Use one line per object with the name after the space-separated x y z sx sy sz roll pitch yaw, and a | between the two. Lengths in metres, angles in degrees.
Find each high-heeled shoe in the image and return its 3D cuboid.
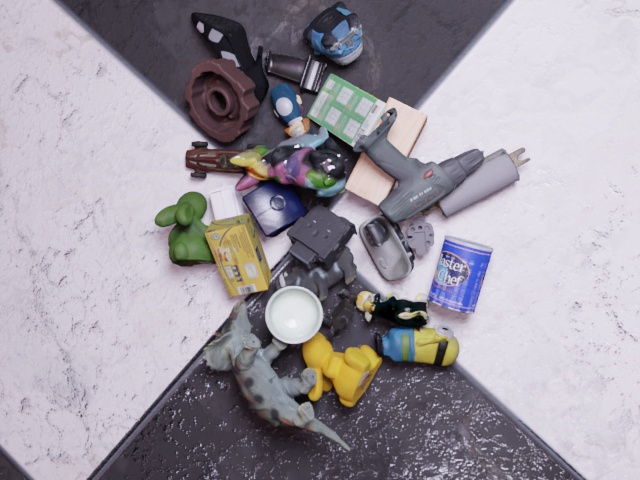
-0.208 -0.408 1.217 0.249 0.086 0.145 37 132 23 | high-heeled shoe

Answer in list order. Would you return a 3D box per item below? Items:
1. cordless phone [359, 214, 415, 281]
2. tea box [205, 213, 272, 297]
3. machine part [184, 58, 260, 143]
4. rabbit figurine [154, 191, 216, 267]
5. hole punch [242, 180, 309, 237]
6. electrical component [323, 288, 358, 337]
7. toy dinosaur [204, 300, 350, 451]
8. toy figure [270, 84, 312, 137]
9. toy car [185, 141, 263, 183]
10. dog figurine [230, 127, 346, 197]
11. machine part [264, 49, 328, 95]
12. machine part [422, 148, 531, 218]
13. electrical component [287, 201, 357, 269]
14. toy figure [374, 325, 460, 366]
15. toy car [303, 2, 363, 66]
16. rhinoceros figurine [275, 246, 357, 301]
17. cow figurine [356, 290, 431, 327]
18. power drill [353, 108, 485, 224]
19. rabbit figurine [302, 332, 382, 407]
0.140 0.018 1.112 0.089 0.184 0.146 -27 89 7 | cordless phone
-0.180 0.034 1.203 0.098 0.068 0.169 -11 114 9 | tea box
-0.215 -0.307 1.184 0.180 0.056 0.179 16 123 25 | machine part
-0.304 -0.031 1.222 0.121 0.159 0.170 -7 78 21 | rabbit figurine
-0.100 -0.074 1.200 0.116 0.092 0.142 -33 85 7 | hole punch
0.041 0.158 1.195 0.045 0.078 0.102 35 111 -7 | electrical component
-0.115 0.320 1.178 0.405 0.131 0.192 56 132 10 | toy dinosaur
-0.059 -0.268 1.193 0.064 0.058 0.154 -26 91 50 | toy figure
-0.217 -0.180 1.231 0.202 0.053 0.089 6 99 9 | toy car
-0.072 -0.147 1.124 0.219 0.192 0.108 -15 132 -10 | dog figurine
-0.059 -0.376 1.192 0.139 0.039 0.084 21 103 7 | machine part
0.321 -0.117 1.121 0.243 0.079 0.079 -29 89 11 | machine part
-0.002 -0.004 1.162 0.115 0.058 0.134 32 74 27 | electrical component
0.210 0.229 1.169 0.180 0.082 0.089 -4 113 4 | toy figure
0.043 -0.423 1.132 0.109 0.162 0.102 -41 131 3 | toy car
-0.009 0.080 1.200 0.190 0.073 0.112 -26 91 12 | rhinoceros figurine
0.154 0.151 1.163 0.168 0.098 0.068 4 99 16 | cow figurine
0.183 -0.160 1.060 0.232 0.086 0.207 -42 111 7 | power drill
0.031 0.280 1.205 0.173 0.122 0.162 32 109 21 | rabbit figurine
